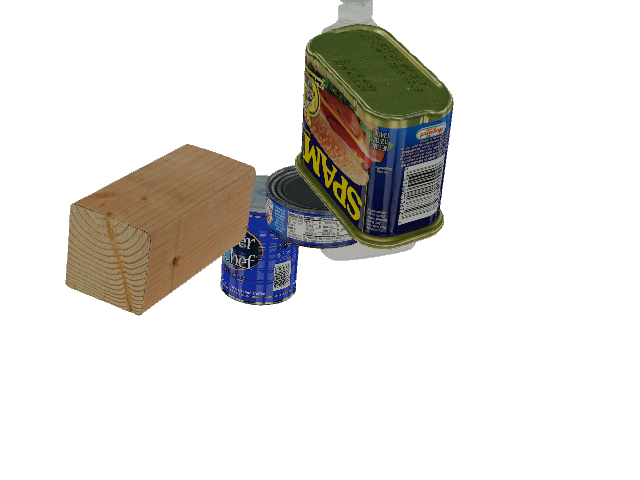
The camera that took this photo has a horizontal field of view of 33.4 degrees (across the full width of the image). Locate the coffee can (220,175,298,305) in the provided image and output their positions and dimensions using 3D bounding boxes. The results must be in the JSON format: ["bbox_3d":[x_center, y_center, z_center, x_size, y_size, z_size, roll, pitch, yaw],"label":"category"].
[{"bbox_3d":[-0.077,-0.001,1.393,0.103,0.140,0.103,4,27,-2],"label":"coffee can"}]

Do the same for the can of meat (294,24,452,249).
[{"bbox_3d":[0.029,-0.060,0.591,0.057,0.084,0.102,-17,44,-22],"label":"can of meat"}]

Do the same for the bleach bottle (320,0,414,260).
[{"bbox_3d":[0.041,-0.106,1.010,0.102,0.251,0.068,-9,30,-15],"label":"bleach bottle"}]

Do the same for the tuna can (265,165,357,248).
[{"bbox_3d":[0.000,-0.027,0.826,0.086,0.034,0.086,3,28,-2],"label":"tuna can"}]

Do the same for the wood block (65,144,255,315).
[{"bbox_3d":[-0.156,-0.017,1.077,0.090,0.091,0.205,20,28,18],"label":"wood block"}]
